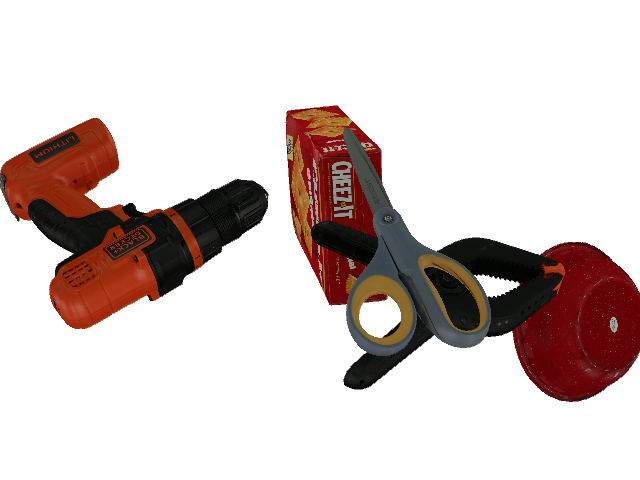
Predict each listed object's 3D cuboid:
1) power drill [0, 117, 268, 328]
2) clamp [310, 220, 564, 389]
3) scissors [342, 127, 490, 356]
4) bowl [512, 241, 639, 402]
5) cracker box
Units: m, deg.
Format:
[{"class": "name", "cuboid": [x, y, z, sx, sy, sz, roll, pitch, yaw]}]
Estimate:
[{"class": "power drill", "cuboid": [-0.158, -0.028, 0.851, 0.184, 0.057, 0.188, -30, 45, -22]}, {"class": "clamp", "cuboid": [0.100, 0.049, 0.878, 0.210, 0.164, 0.036, 0, -39, -5]}, {"class": "scissors", "cuboid": [0.032, 0.002, 0.695, 0.096, 0.016, 0.202, -25, 52, -18]}, {"class": "bowl", "cuboid": [0.268, 0.081, 1.052, 0.161, 0.162, 0.055, 0, -1, -30]}, {"class": "cracker box", "cuboid": [0.014, -0.045, 1.167, 0.072, 0.164, 0.214, -7, 20, -8]}]
